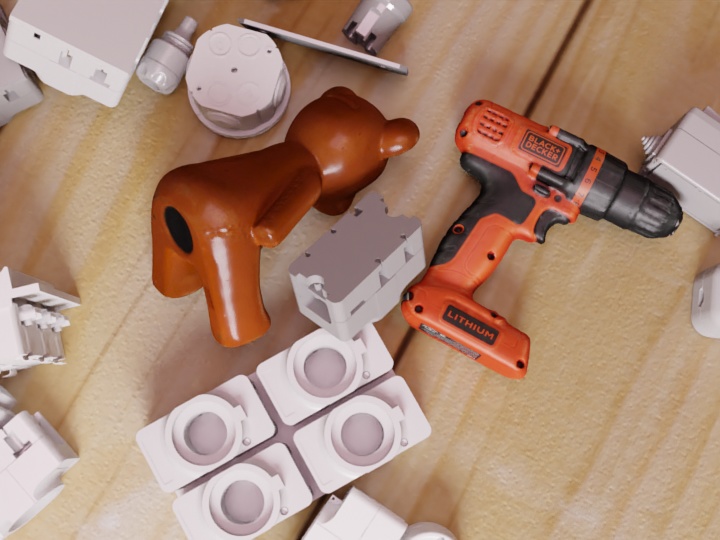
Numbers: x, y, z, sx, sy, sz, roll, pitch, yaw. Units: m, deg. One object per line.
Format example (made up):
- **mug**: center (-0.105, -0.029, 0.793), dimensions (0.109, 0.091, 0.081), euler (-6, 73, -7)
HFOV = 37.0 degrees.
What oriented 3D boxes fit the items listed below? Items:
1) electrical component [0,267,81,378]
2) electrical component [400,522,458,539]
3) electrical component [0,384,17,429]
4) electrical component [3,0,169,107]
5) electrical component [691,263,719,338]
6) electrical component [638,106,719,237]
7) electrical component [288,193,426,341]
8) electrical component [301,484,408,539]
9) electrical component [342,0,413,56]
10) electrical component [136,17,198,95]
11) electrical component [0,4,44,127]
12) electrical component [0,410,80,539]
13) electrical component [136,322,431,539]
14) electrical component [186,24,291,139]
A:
- **electrical component**: center (-0.247, 0.040, 0.760), dimensions (0.079, 0.121, 0.063), euler (-14, 84, -3)
- **electrical component**: center (0.050, 0.212, 0.776), dimensions (0.055, 0.047, 0.055), euler (0, 81, -1)
- **electrical component**: center (-0.301, 0.083, 0.775), dimensions (0.061, 0.061, 0.096), euler (-42, 66, -7)
- **electrical component**: center (-0.192, -0.208, 0.805), dimensions (0.089, 0.062, 0.150), euler (26, 62, -14)
- **electrical component**: center (0.305, 0.025, 0.804), dimensions (0.095, 0.059, 0.053), euler (7, 81, 0)
- **electrical component**: center (0.260, -0.081, 0.819), dimensions (0.096, 0.061, 0.061), euler (35, 82, 4)
- **electrical component**: center (0.000, 0.000, 0.757), dimensions (0.050, 0.055, 0.089), euler (34, 64, 28)
- **electrical component**: center (-0.015, 0.204, 0.775), dimensions (0.056, 0.050, 0.089), euler (34, 82, 4)
- **electrical component**: center (0.013, -0.197, 0.844), dimensions (0.040, 0.040, 0.046), euler (35, 88, 4)
- **electrical component**: center (-0.147, -0.170, 0.839), dimensions (0.035, 0.035, 0.061), euler (29, 80, 3)
- **electrical component**: center (-0.318, -0.182, 0.824), dimensions (0.089, 0.061, 0.150), euler (-26, 82, -5)
- **electrical component**: center (-0.254, 0.153, 0.778), dimensions (0.089, 0.050, 0.055), euler (-42, 84, -7)
- **electrical component**: center (-0.054, 0.119, 0.782), dimensions (0.186, 0.060, 0.105), euler (-29, 83, -5)
- **electrical component**: center (-0.094, -0.145, 0.827), dimensions (0.080, 0.051, 0.080), euler (0, 81, -1)
